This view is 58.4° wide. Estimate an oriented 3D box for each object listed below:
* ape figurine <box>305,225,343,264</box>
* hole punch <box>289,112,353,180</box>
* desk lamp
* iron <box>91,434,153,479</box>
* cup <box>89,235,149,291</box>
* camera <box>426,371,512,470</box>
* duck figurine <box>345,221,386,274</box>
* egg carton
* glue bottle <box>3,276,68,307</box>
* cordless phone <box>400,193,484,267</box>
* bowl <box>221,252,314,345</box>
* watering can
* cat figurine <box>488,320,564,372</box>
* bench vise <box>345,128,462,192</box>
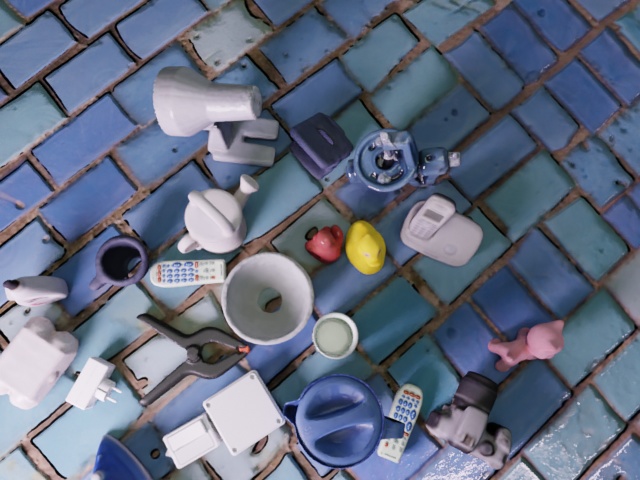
[{"bbox_3d":[0.010,0.004,1.073,0.078,0.092,0.076,-11,80,-6],"label":"ape figurine"},{"bbox_3d":[0.002,-0.191,1.110,0.101,0.091,0.108,-42,84,-10],"label":"hole punch"},{"bbox_3d":[-0.180,-0.226,1.042,0.203,0.213,0.118,6,79,-2],"label":"desk lamp"},{"bbox_3d":[-0.332,0.453,0.939,0.119,0.141,0.258,-22,81,-7],"label":"iron"},{"bbox_3d":[-0.357,0.053,1.037,0.118,0.095,0.091,-44,85,-10],"label":"cup"},{"bbox_3d":[0.284,0.317,1.027,0.143,0.101,0.137,28,79,2],"label":"camera"},{"bbox_3d":[0.090,0.010,1.080,0.077,0.086,0.104,-17,81,-7],"label":"duck figurine"},{"bbox_3d":[-0.504,0.217,1.009,0.107,0.069,0.150,32,79,3],"label":"egg carton"},{"bbox_3d":[-0.499,0.085,0.982,0.078,0.173,0.037,-20,81,-7],"label":"glue bottle"},{"bbox_3d":[0.234,-0.024,1.046,0.147,0.185,0.094,22,79,1],"label":"cordless phone"},{"bbox_3d":[-0.094,0.110,1.054,0.167,0.074,0.167,1,79,-4],"label":"bowl"},{"bbox_3d":[-0.183,-0.046,1.017,0.101,0.194,0.173,24,79,1],"label":"watering can"},{"bbox_3d":[0.388,0.194,1.049,0.128,0.117,0.067,-22,81,-7],"label":"cat figurine"},{"bbox_3d":[0.157,-0.165,1.050,0.207,0.219,0.121,-20,81,-7],"label":"bench vise"}]
